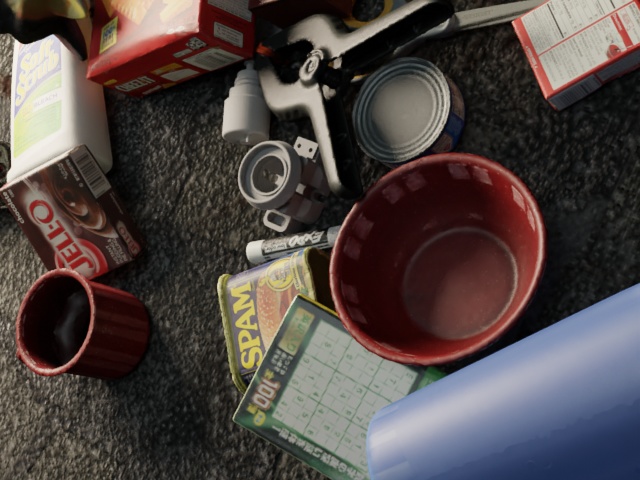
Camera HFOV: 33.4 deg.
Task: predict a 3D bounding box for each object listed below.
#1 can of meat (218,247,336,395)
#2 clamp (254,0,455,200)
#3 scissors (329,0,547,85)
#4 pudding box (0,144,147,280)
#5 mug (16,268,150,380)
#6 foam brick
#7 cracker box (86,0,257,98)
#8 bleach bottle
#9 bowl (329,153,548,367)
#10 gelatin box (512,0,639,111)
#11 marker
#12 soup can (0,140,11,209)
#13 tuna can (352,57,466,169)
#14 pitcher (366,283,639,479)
[{"bbox_3d":[-0.026,0.064,0.838,0.084,0.057,0.102,-21,67,24],"label":"can of meat"},{"bbox_3d":[0.004,-0.121,0.847,0.210,0.036,0.164,19,85,53],"label":"clamp"},{"bbox_3d":[0.089,-0.186,0.855,0.202,0.016,0.096,-21,67,27],"label":"scissors"},{"bbox_3d":[-0.223,-0.019,0.967,0.090,0.039,0.113,-23,102,26],"label":"pudding box"},{"bbox_3d":[-0.213,0.084,0.938,0.117,0.081,0.093,-31,62,22],"label":"mug"},{"bbox_3d":[-0.014,-0.214,0.898,0.078,0.051,0.053,-3,72,46],"label":"foam brick"},{"bbox_3d":[-0.132,-0.253,0.969,0.164,0.072,0.213,-10,72,43],"label":"cracker box"},{"bbox_3d":[-0.266,-0.169,1.056,0.103,0.068,0.251,-25,62,26],"label":"bleach bottle"},{"bbox_3d":[0.090,0.021,0.764,0.162,0.055,0.162,-12,61,23],"label":"bowl"},{"bbox_3d":[0.193,-0.147,0.768,0.089,0.030,0.073,-29,62,22],"label":"gelatin box"},{"bbox_3d":[-0.006,0.001,0.864,0.121,0.020,0.020,-11,71,31],"label":"marker"},{"bbox_3d":[-0.355,-0.064,1.081,0.102,0.068,0.068,-1,76,34],"label":"soup can"},{"bbox_3d":[0.070,-0.097,0.832,0.086,0.033,0.086,-10,72,31],"label":"tuna can"},{"bbox_3d":[0.159,0.123,0.655,0.243,0.144,0.149,-27,55,23],"label":"pitcher"}]
